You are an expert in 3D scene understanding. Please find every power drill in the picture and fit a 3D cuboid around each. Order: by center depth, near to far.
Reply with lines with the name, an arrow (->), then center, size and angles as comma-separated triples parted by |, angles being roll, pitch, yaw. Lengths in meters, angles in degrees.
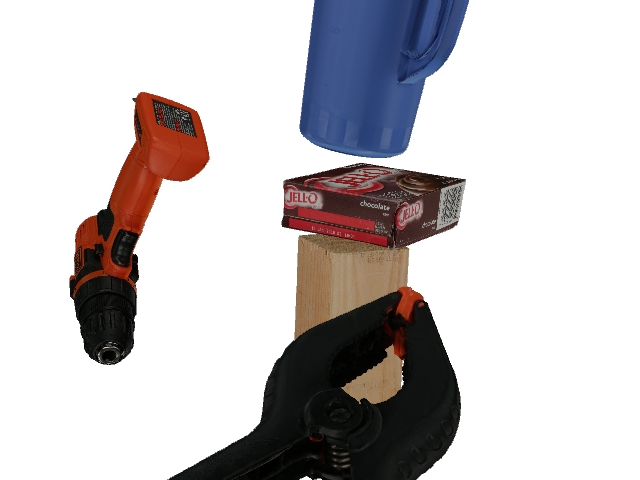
power drill -> -0.155, -0.013, 0.878 | 0.057, 0.188, 0.184 | 18, 27, -26

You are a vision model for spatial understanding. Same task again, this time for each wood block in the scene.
wood block -> 0.029, 0.101, 1.129 | 0.090, 0.206, 0.091 | -4, 14, -26

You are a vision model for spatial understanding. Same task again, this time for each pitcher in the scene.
pitcher -> 0.058, -0.202, 0.996 | 0.145, 0.243, 0.149 | 11, 17, 3

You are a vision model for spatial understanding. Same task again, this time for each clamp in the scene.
clamp -> 0.014, 0.085, 0.408 | 0.120, 0.039, 0.171 | 27, 50, 20

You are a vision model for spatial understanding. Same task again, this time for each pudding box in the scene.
pudding box -> 0.039, -0.027, 0.752 | 0.090, 0.039, 0.113 | 13, 14, 29
